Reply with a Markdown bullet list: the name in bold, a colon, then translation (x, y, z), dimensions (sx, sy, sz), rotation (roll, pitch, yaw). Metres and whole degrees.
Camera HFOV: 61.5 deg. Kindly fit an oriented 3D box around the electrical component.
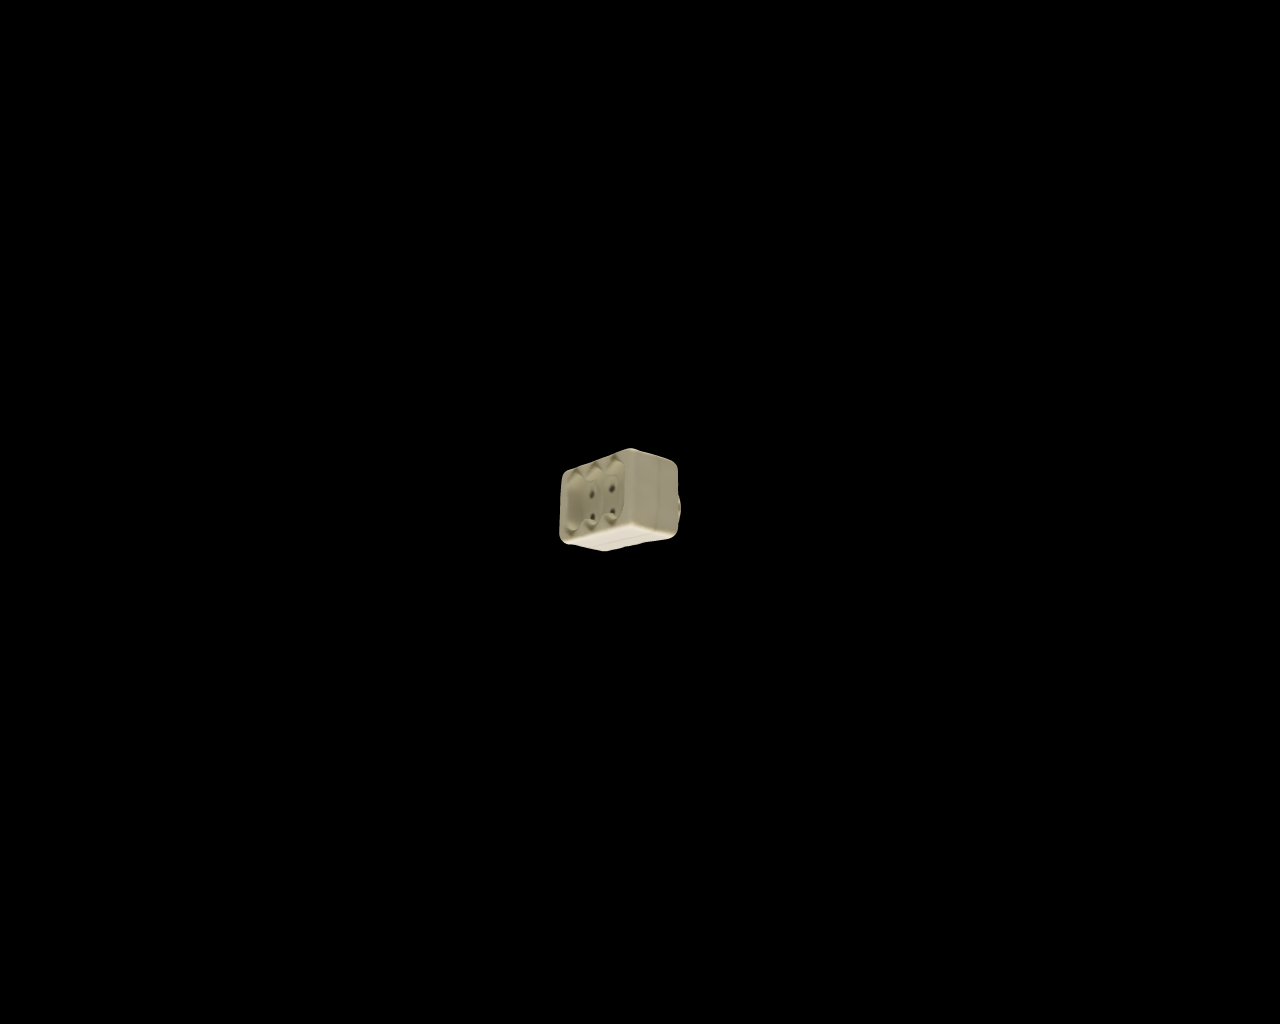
- **electrical component**: translation (0.001, -0.003, 0.650), dimensions (0.077, 0.047, 0.065), rotation (14, -20, -42)
